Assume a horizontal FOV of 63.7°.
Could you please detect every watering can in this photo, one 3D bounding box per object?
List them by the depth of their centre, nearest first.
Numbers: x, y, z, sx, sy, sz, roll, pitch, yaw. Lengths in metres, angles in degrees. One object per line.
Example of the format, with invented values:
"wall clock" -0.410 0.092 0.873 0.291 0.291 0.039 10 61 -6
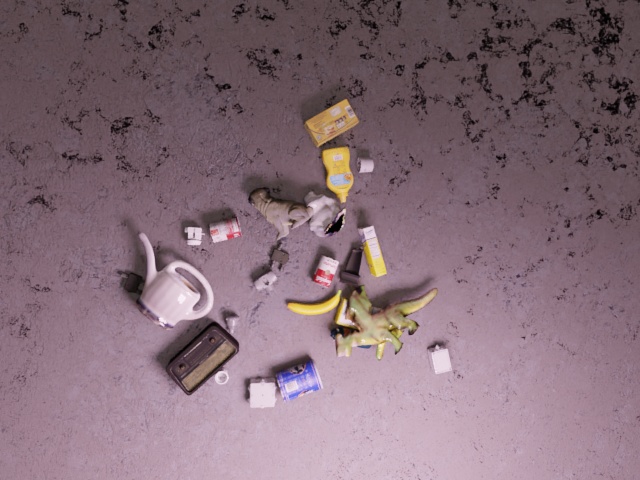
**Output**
"watering can" -0.521 0.151 1.705 0.346 0.104 0.225 42 86 -7

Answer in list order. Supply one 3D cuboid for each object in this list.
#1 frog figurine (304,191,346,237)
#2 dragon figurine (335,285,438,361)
"frog figurine" 0.005 -0.091 1.802 0.161 0.122 0.137 36 95 29
"dragon figurine" 0.205 0.255 1.777 0.243 0.121 0.415 41 73 0
